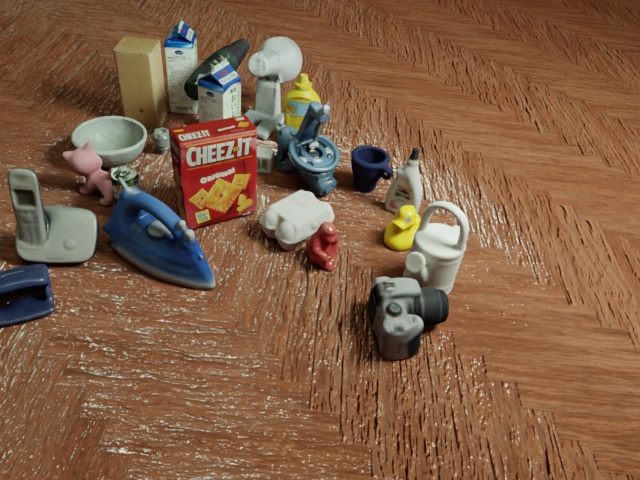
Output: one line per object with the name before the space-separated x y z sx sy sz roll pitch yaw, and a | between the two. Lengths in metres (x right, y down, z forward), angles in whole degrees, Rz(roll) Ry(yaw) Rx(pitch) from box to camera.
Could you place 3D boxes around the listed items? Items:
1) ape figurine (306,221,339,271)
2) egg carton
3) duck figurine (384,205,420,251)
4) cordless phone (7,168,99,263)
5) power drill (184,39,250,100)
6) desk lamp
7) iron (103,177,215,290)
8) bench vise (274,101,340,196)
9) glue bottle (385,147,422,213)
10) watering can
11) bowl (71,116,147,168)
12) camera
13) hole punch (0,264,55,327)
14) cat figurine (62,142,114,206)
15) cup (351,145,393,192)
ape figurine | 0.011 0.004 1.147 0.076 0.092 0.078 35 48 28
egg carton | -0.047 -0.043 1.210 0.107 0.069 0.151 35 48 28
duck figurine | 0.184 -0.037 1.224 0.077 0.086 0.105 31 46 25
cordless phone | -0.494 -0.047 1.059 0.147 0.185 0.094 0 41 -8
power drill | -0.254 -0.383 1.460 0.075 0.208 0.230 23 43 18
desk lamp | -0.135 -0.408 1.503 0.117 0.213 0.203 17 42 12
iron | -0.296 -0.016 1.086 0.257 0.141 0.119 28 45 22
bench vise | -0.041 -0.230 1.309 0.207 0.220 0.122 27 45 21
glue bottle | 0.194 -0.130 1.266 0.078 0.173 0.037 19 42 13
watering can | 0.223 0.016 1.086 0.100 0.194 0.173 16 42 10
bowl | -0.487 -0.219 1.340 0.167 0.075 0.167 4 41 -3
camera | 0.164 0.126 1.024 0.137 0.101 0.143 -1 42 -10
hole punch | -0.521 0.080 0.982 0.109 0.091 0.100 -14 45 -23
cat figurine | -0.485 -0.151 1.231 0.127 0.118 0.067 24 44 18
cup | 0.122 -0.155 1.343 0.092 0.095 0.117 -26 51 -32
